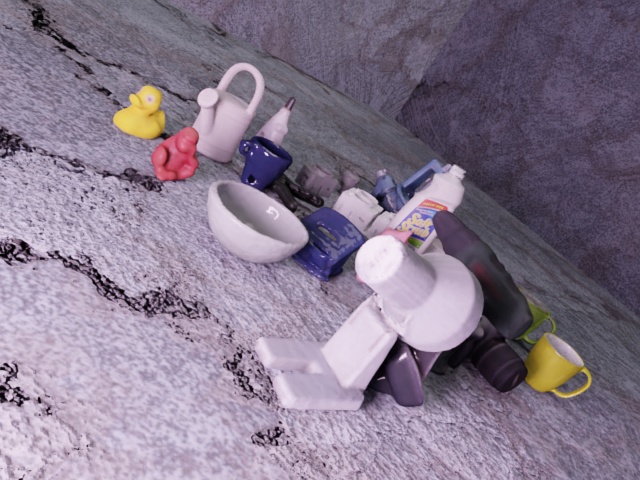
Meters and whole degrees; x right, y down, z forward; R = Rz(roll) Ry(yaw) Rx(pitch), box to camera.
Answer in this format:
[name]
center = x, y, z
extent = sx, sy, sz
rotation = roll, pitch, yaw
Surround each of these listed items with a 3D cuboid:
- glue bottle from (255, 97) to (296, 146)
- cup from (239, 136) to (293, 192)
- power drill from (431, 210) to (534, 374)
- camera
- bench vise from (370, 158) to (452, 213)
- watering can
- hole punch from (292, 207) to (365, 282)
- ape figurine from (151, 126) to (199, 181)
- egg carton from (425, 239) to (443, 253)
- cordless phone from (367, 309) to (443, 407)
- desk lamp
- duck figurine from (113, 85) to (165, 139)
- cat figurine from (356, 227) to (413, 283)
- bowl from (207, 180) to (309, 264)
[glue bottle]
center = -0.100, -0.233, 1.240
extent = 0.037, 0.173, 0.078
rotation = 16, 26, -41
[cup]
center = -0.122, -0.143, 1.110
extent = 0.118, 0.095, 0.091
rotation = 12, 29, -47
[power drill]
center = 0.210, 0.094, 0.908
extent = 0.076, 0.208, 0.229
rotation = 7, 33, -52
[camera]
center = 0.285, 0.183, 0.979
extent = 0.144, 0.100, 0.136
rotation = 16, 26, -41
[bench vise]
center = 0.218, -0.131, 1.435
extent = 0.207, 0.219, 0.122
rotation = 41, 20, 19
[watering can]
center = -0.181, -0.260, 1.143
extent = 0.101, 0.194, 0.173
rotation = 32, 19, -5
[hole punch]
center = 0.009, 0.003, 0.978
extent = 0.108, 0.091, 0.101
rotation = 40, 20, 17
[ape figurine]
center = -0.232, -0.146, 0.946
extent = 0.078, 0.092, 0.076
rotation = 24, 22, -27
[egg carton]
center = 0.289, 0.058, 1.327
extent = 0.150, 0.069, 0.107
rotation = 40, 20, 16
[cordless phone]
center = 0.135, 0.116, 0.773
extent = 0.094, 0.185, 0.147
rotation = 27, 20, -18
[desk lamp]
center = 0.068, 0.095, 0.671
extent = 0.204, 0.213, 0.117
rotation = 15, 27, -43
[duck figurine]
center = -0.314, -0.237, 1.039
extent = 0.077, 0.086, 0.105
rotation = 39, 20, 15
[cat figurine]
center = 0.129, 0.027, 1.074
extent = 0.067, 0.117, 0.128
rotation = 33, 19, -2
[bowl]
center = -0.105, -0.015, 0.866
extent = 0.168, 0.074, 0.167
rotation = 30, 20, -12
